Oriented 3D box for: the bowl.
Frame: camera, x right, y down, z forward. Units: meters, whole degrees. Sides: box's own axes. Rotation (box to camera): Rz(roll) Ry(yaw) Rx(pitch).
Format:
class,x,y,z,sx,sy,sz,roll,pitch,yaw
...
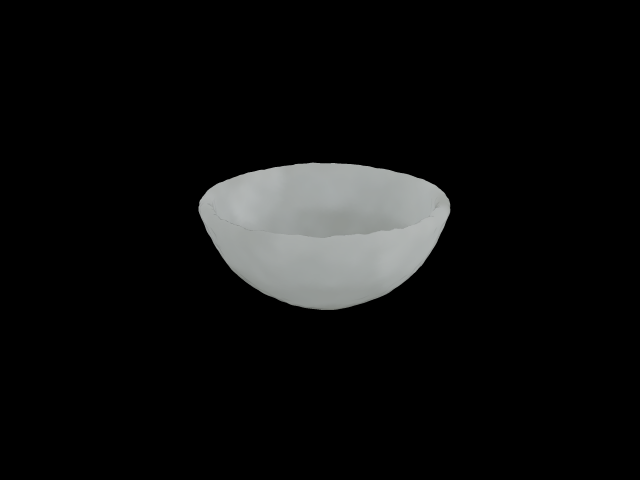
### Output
class,x,y,z,sx,sy,sz,roll,pitch,yaw
bowl,0.004,0.001,0.400,0.167,0.075,0.167,0,22,0
